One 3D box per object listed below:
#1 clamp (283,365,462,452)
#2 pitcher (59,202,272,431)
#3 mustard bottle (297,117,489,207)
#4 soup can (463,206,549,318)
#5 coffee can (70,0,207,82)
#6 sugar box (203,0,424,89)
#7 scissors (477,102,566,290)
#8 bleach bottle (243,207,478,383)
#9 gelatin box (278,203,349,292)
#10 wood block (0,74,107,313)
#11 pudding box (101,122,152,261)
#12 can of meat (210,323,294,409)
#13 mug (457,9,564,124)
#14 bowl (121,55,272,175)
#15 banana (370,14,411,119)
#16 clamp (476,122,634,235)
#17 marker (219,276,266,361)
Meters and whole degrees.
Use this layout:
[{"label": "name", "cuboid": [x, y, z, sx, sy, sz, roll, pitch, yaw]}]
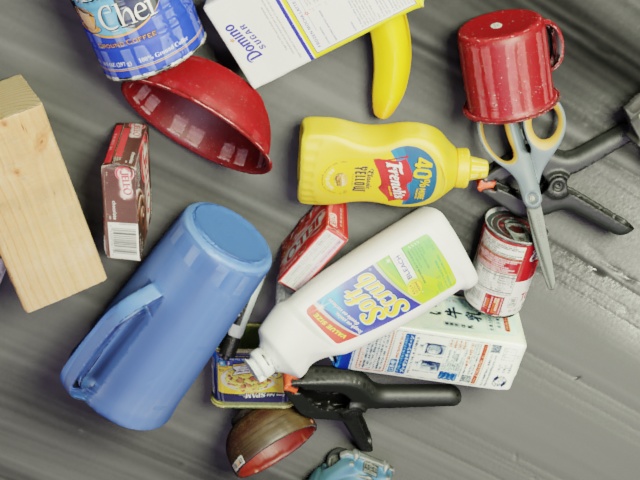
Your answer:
[{"label": "clamp", "cuboid": [0.048, 0.181, 1.222, 0.165, 0.036, 0.209, -32, 136, 31]}, {"label": "pitcher", "cuboid": [-0.163, 0.080, 1.134, 0.145, 0.149, 0.243, 29, 116, -17]}, {"label": "mustard bottle", "cuboid": [0.074, -0.076, 1.077, 0.191, 0.058, 0.096, 2, 134, -3]}, {"label": "soup can", "cuboid": [0.196, 0.024, 1.140, 0.068, 0.068, 0.102, 8, 124, -6]}, {"label": "coffee can", "cuboid": [-0.173, -0.227, 0.948, 0.103, 0.103, 0.140, -15, 123, 9]}, {"label": "sugar box", "cuboid": [-0.005, -0.215, 0.948, 0.176, 0.048, 0.093, -22, 120, 19]}, {"label": "scissors", "cuboid": [0.227, -0.058, 1.070, 0.096, 0.016, 0.202, -28, 95, 8]}, {"label": "bleach bottle", "cuboid": [0.036, 0.070, 1.098, 0.250, 0.068, 0.102, -34, 104, -14]}, {"label": "gelatin box", "cuboid": [-0.007, 0.001, 1.120, 0.030, 0.073, 0.089, 32, 119, -18]}, {"label": "wood block", "cuboid": [-0.295, -0.044, 1.062, 0.090, 0.091, 0.206, -24, 125, -16]}, {"label": "pudding box", "cuboid": [-0.193, -0.049, 1.075, 0.039, 0.090, 0.113, 5, 124, -2]}, {"label": "can of meat", "cuboid": [-0.076, 0.144, 1.226, 0.102, 0.057, 0.084, 1, 122, -1]}, {"label": "mug", "cuboid": [0.184, -0.170, 1.005, 0.117, 0.093, 0.081, -26, 121, -20]}, {"label": "bowl", "cuboid": [-0.106, -0.127, 1.014, 0.162, 0.162, 0.055, 33, 76, -20]}, {"label": "banana", "cuboid": [0.049, -0.205, 1.006, 0.070, 0.037, 0.197, -13, 123, 25]}, {"label": "clamp", "cuboid": [0.249, -0.070, 1.095, 0.171, 0.039, 0.120, 7, 106, -3]}, {"label": "marker", "cuboid": [-0.083, 0.076, 1.169, 0.020, 0.020, 0.121, 21, 93, -14]}]
